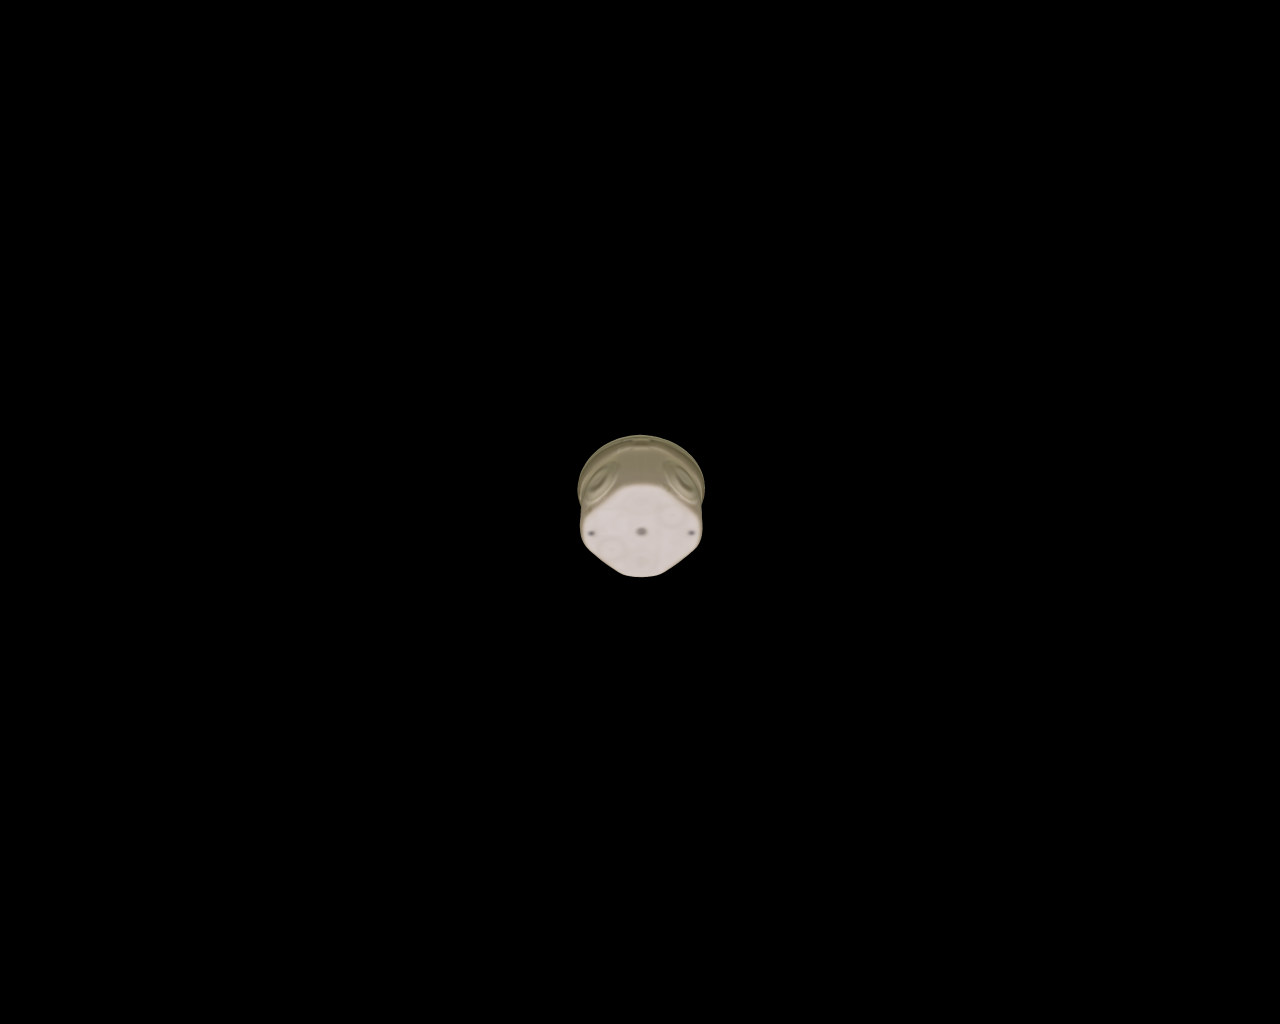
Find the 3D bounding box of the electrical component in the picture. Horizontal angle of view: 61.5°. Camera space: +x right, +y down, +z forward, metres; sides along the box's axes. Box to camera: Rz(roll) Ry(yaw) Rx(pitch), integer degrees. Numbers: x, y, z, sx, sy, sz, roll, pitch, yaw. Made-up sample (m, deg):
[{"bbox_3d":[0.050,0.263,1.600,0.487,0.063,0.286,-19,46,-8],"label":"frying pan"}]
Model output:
[{"bbox_3d":[0.001,-0.003,0.650,0.080,0.080,0.051,0,36,0],"label":"electrical component"}]
